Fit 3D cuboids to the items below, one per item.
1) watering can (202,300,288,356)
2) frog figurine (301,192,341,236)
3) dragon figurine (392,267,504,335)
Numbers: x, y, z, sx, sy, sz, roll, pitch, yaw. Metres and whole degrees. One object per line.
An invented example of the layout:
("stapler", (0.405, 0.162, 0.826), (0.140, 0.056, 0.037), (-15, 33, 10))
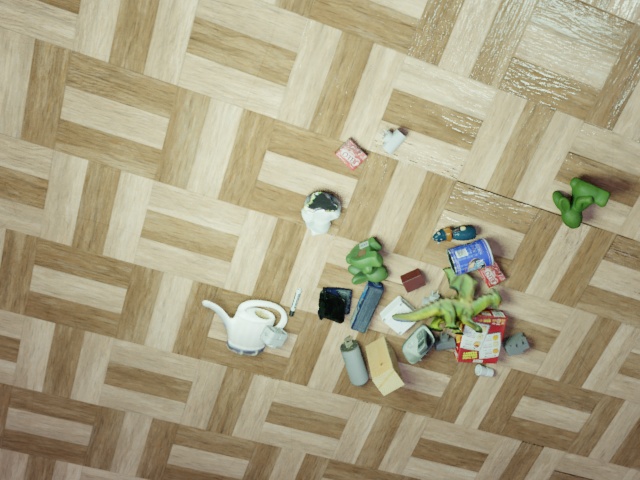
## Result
("watering can", (-0.290, 0.315, 1.906), (0.347, 0.221, 0.106), (10, 20, -28))
("frog figurine", (0.005, -0.091, 1.803), (0.137, 0.125, 0.156), (-13, -32, -6))
("dragon figurine", (0.485, 0.219, 1.913), (0.410, 0.246, 0.120), (11, -16, -1))
